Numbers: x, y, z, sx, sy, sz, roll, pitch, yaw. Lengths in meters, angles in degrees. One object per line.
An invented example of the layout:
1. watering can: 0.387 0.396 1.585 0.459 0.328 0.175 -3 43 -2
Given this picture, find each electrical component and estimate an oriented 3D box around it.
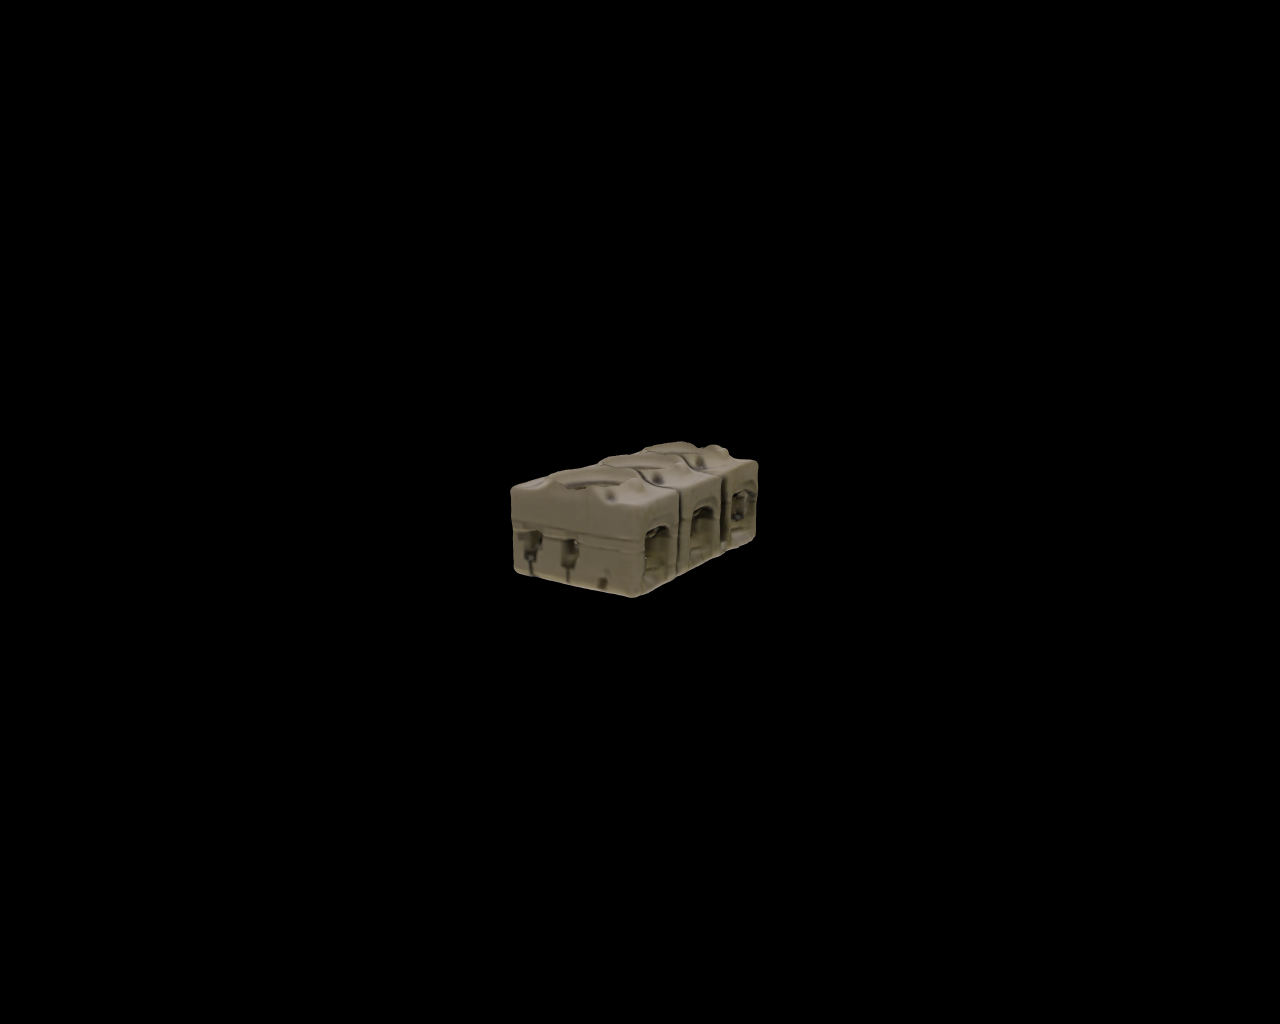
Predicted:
1. electrical component: 0.001 -0.003 0.650 0.089 0.061 0.150 8 16 31
